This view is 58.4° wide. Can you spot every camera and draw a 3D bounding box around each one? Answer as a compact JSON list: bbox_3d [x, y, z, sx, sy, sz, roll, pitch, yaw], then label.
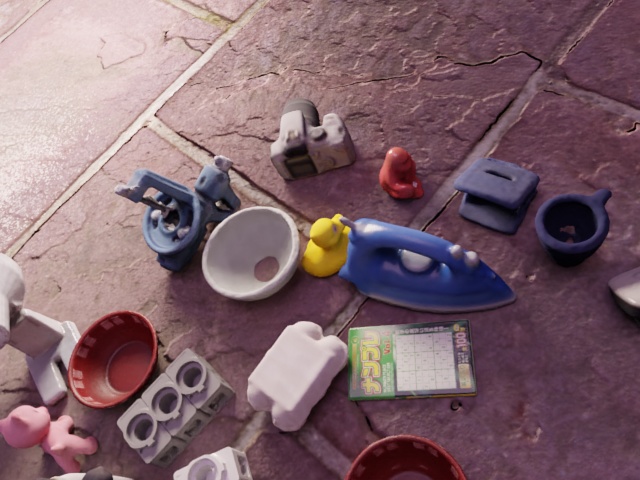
[{"bbox_3d":[-0.020,-0.197,1.022,0.143,0.101,0.136,-12,58,12],"label":"camera"}]

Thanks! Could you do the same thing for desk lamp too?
[{"bbox_3d":[-0.493,0.137,0.926,0.118,0.214,0.202,-40,57,-6],"label":"desk lamp"}]

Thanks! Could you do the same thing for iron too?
[{"bbox_3d":[0.147,0.025,0.815,0.257,0.142,0.119,12,66,24],"label":"iron"}]

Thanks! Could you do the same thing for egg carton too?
[{"bbox_3d":[-0.032,0.193,0.824,0.107,0.070,0.150,28,74,30],"label":"egg carton"}]

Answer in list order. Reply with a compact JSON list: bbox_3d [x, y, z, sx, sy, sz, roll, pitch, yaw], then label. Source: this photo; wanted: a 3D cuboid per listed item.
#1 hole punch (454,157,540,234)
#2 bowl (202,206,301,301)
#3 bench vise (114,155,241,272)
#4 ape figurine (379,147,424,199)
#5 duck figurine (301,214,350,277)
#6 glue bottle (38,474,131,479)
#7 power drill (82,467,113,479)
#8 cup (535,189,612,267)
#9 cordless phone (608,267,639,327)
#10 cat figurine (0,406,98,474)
[{"bbox_3d":[0.266,-0.081,0.865,0.108,0.091,0.101,24,71,28],"label":"hole punch"},{"bbox_3d":[-0.102,0.033,0.936,0.167,0.075,0.167,-8,59,14],"label":"bowl"},{"bbox_3d":[-0.241,-0.074,0.956,0.121,0.220,0.207,11,66,24],"label":"bench vise"},{"bbox_3d":[0.130,-0.114,0.930,0.076,0.092,0.078,13,67,25],"label":"ape figurine"},{"bbox_3d":[0.008,0.003,0.908,0.104,0.086,0.077,-44,57,-8],"label":"duck figurine"},{"bbox_3d":[-0.327,0.341,0.778,0.078,0.173,0.037,-17,58,9],"label":"glue bottle"},{"bbox_3d":[-0.261,0.407,0.697,0.075,0.209,0.230,6,64,22],"label":"power drill"},{"bbox_3d":[0.354,-0.013,0.794,0.118,0.095,0.091,-42,57,-7],"label":"cup"},{"bbox_3d":[0.438,0.031,0.687,0.147,0.185,0.094,-23,57,6],"label":"cordless phone"},{"bbox_3d":[-0.423,0.297,0.869,0.127,0.118,0.067,22,70,28],"label":"cat figurine"}]
